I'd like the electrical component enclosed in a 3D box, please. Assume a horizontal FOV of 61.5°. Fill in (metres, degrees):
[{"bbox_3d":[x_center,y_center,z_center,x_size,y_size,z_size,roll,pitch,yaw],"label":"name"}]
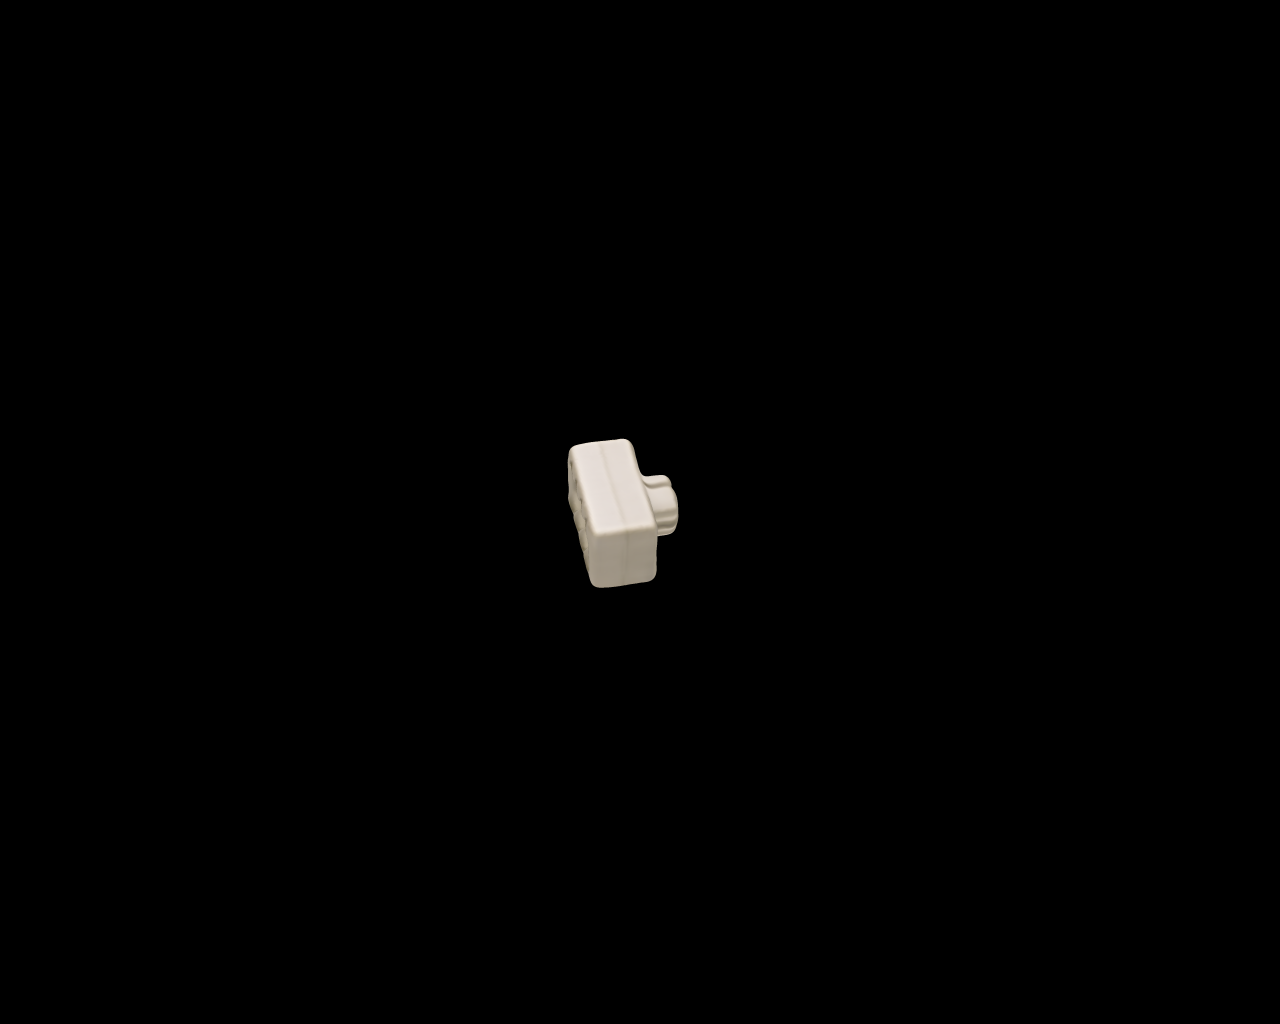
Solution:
[{"bbox_3d":[0.001,-0.003,0.650,0.076,0.047,0.083,-8,44,-8],"label":"electrical component"}]
